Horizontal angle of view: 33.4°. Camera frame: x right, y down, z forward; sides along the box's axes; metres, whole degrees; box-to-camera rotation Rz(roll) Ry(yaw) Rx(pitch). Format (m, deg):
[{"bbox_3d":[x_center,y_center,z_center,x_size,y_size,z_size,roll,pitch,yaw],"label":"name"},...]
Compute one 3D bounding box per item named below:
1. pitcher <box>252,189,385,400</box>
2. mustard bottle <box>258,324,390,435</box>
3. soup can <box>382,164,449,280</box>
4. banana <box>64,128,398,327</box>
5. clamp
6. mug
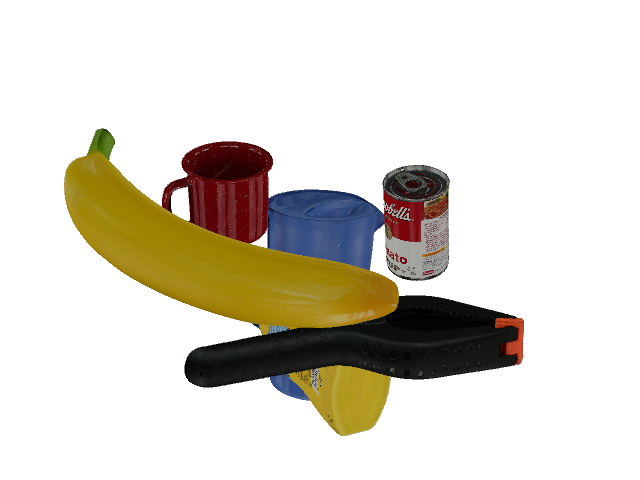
[{"bbox_3d":[-0.015,0.066,1.291,0.149,0.243,0.144,12,19,26],"label":"pitcher"},{"bbox_3d":[-0.009,0.085,0.946,0.058,0.096,0.192,-10,27,-25],"label":"mustard bottle"},{"bbox_3d":[0.100,-0.018,1.107,0.068,0.102,0.068,-3,34,2],"label":"soup can"},{"bbox_3d":[-0.059,0.000,0.519,0.198,0.069,0.037,29,-30,22],"label":"banana"},{"bbox_3d":[0.028,0.057,0.713,0.210,0.036,0.164,0,19,6],"label":"clamp"},{"bbox_3d":[-0.106,-0.043,1.096,0.117,0.081,0.093,-14,34,-23],"label":"mug"}]
